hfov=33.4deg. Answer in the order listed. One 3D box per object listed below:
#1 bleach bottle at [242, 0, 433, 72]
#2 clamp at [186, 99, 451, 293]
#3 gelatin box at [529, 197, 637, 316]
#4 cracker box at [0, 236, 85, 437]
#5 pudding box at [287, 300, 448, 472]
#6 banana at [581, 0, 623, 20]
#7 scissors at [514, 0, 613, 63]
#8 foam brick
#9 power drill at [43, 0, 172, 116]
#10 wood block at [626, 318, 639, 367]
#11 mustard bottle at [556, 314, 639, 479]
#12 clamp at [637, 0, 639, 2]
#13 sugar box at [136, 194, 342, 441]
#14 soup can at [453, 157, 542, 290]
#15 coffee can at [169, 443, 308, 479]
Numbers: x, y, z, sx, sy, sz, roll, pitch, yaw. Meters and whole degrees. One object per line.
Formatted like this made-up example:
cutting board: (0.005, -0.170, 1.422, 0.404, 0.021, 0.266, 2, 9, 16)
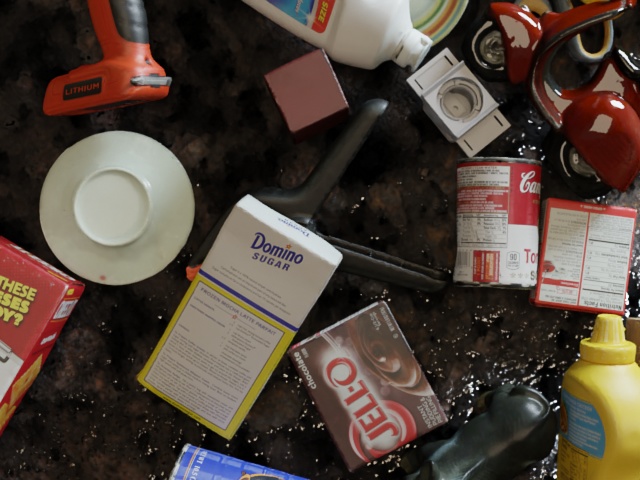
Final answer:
bleach bottle: (-0.016, -0.223, 0.857, 0.251, 0.068, 0.103, 35, 109, 6)
clamp: (-0.006, 0.001, 0.867, 0.210, 0.036, 0.164, -25, 100, 12)
gelatin box: (0.213, 0.014, 0.869, 0.073, 0.030, 0.089, 7, 89, 1)
cracker box: (-0.318, 0.089, 0.871, 0.164, 0.072, 0.214, 30, 89, 2)
pudding box: (0.039, 0.118, 0.869, 0.090, 0.039, 0.113, -28, 87, 2)
banana: (0.160, -0.240, 0.864, 0.198, 0.037, 0.070, 22, 119, 15)
scissors: (0.174, -0.232, 0.885, 0.096, 0.016, 0.202, -26, 86, 2)
foam brick: (-0.010, -0.114, 0.859, 0.051, 0.078, 0.053, -24, 87, 0)
power drill: (-0.197, -0.198, 0.863, 0.185, 0.057, 0.187, -4, 97, 32)
wood block: (0.291, 0.165, 0.830, 0.090, 0.091, 0.206, 1, 89, 2)
mustard bottle: (0.214, 0.152, 0.808, 0.058, 0.096, 0.191, 0, 96, -9)
clamp: (0.315, -0.226, 0.868, 0.171, 0.039, 0.120, -21, 82, 6)
sugar box: (-0.065, 0.062, 0.849, 0.093, 0.048, 0.176, 32, 105, 1)
soup can: (0.141, -0.013, 0.854, 0.068, 0.068, 0.102, 2, 89, 3)
coffee can: (-0.053, 0.228, 0.838, 0.140, 0.103, 0.103, 16, 89, 3)
